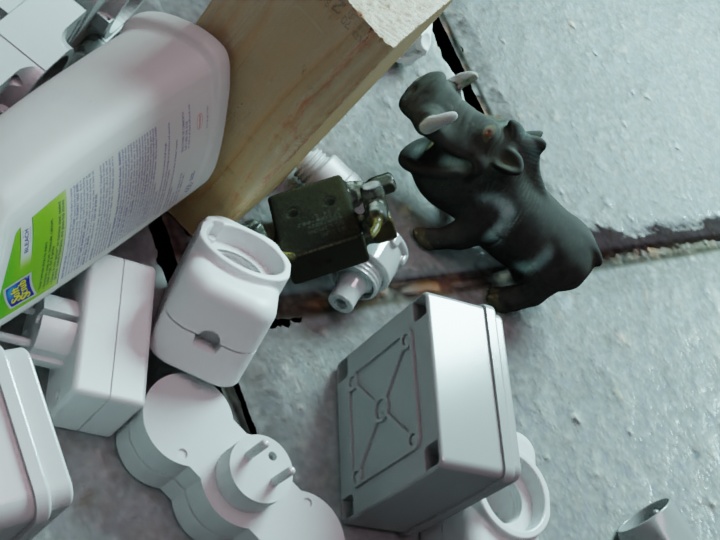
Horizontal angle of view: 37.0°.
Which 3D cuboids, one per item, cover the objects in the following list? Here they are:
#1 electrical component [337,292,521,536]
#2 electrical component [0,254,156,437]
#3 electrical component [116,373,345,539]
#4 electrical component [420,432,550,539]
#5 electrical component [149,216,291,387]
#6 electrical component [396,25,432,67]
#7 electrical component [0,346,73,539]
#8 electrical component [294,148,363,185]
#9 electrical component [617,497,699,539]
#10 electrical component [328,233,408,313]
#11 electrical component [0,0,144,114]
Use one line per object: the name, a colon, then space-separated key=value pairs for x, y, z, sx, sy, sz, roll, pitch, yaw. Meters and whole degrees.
electrical component: x=0.036 y=0.086 z=0.627 sx=0.056 sy=0.109 sz=0.108 roll=15 pitch=54 yaw=-27
electrical component: x=-0.153 y=0.034 z=0.559 sx=0.076 sy=0.047 sz=0.083 roll=18 pitch=53 yaw=-28
electrical component: x=-0.060 y=0.110 z=0.562 sx=0.138 sy=0.074 sz=0.052 roll=47 pitch=45 yaw=-3
electrical component: x=0.075 y=0.144 z=0.654 sx=0.054 sy=0.059 sz=0.095 roll=23 pitch=51 yaw=-25
electrical component: x=-0.076 y=0.012 z=0.596 sx=0.054 sy=0.059 sz=0.095 roll=26 pitch=21 yaw=-12
electrical component: x=0.037 y=-0.196 z=0.857 sx=0.043 sy=0.043 sz=0.062 roll=27 pitch=48 yaw=-21
electrical component: x=-0.175 y=0.088 z=0.460 sx=0.057 sy=0.113 sz=0.078 roll=-9 pitch=69 yaw=-39
electrical component: x=-0.028 y=-0.065 z=0.729 sx=0.061 sy=0.035 sz=0.035 roll=43 pitch=45 yaw=-3
electrical component: x=0.204 y=0.206 z=0.723 sx=0.079 sy=0.044 sz=0.077 roll=-26 pitch=80 yaw=-44
electrical component: x=0.000 y=0.000 z=0.702 sx=0.048 sy=0.048 sz=0.062 roll=38 pitch=54 yaw=-11
electrical component: x=-0.185 y=-0.129 z=0.599 sx=0.060 sy=0.105 sz=0.186 roll=39 pitch=46 yaw=-10
